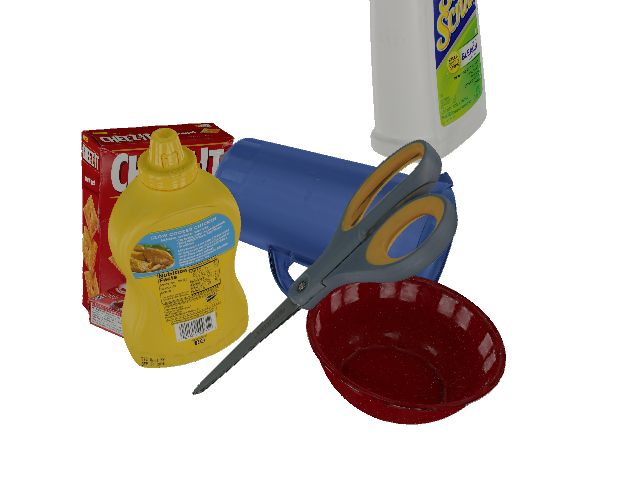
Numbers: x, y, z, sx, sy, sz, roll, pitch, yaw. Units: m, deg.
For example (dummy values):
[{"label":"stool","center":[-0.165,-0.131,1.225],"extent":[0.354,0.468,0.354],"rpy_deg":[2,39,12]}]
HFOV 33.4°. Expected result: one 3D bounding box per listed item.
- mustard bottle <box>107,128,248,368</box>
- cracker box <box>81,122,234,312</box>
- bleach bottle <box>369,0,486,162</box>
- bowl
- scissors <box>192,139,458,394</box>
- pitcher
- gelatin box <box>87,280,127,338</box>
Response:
[{"label":"mustard bottle","center":[-0.105,0.003,0.779],"extent":[0.096,0.192,0.058],"rpy_deg":[-17,41,-19]},{"label":"cracker box","center":[-0.188,-0.021,1.234],"extent":[0.163,0.214,0.072],"rpy_deg":[-8,24,-30]},{"label":"bleach bottle","center":[0.071,-0.190,0.776],"extent":[0.068,0.251,0.102],"rpy_deg":[15,37,34]},{"label":"bowl","center":[0.064,0.096,0.858],"extent":[0.162,0.055,0.162],"rpy_deg":[8,35,-6]},{"label":"scissors","center":[0.005,0.030,0.595],"extent":[0.016,0.202,0.096],"rpy_deg":[37,4,-32]},{"label":"pitcher","center":[0.007,-0.016,1.098],"extent":[0.243,0.145,0.149],"rpy_deg":[18,24,20]},{"label":"gelatin box","center":[-0.163,0.067,1.009],"extent":[0.089,0.030,0.073],"rpy_deg":[19,27,28]}]
